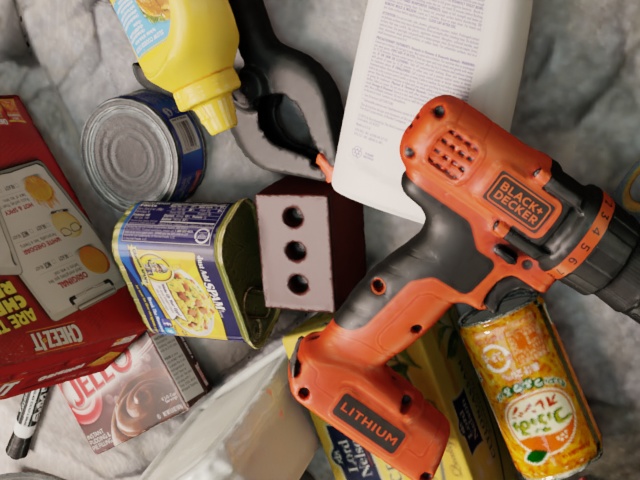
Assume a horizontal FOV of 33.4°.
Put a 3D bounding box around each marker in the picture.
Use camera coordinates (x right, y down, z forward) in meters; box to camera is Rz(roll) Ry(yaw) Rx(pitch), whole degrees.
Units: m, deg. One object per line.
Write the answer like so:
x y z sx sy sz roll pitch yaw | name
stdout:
-0.235 0.133 0.871 0.020 0.020 0.121 32 118 16 | marker

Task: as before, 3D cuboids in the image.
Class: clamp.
-0.038 -0.109 0.679 0.171 0.039 0.120 37 123 15 | clamp

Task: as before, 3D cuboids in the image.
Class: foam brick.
-0.005 0.001 0.687 0.053 0.051 0.078 3 107 27 | foam brick

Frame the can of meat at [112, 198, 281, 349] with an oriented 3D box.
-0.081 0.021 0.713 0.084 0.057 0.102 2 131 23 | can of meat

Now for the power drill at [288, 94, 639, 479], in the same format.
0.086 0.041 0.581 0.184 0.057 0.188 35 105 -4 | power drill

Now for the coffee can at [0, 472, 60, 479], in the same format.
-0.249 0.278 0.875 0.103 0.102 0.140 12 111 24 | coffee can

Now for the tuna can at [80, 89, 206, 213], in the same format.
-0.124 -0.060 0.742 0.086 0.033 0.086 9 110 26 | tuna can

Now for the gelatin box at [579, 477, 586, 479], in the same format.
0.159 0.204 0.677 0.073 0.030 0.089 47 121 8 | gelatin box

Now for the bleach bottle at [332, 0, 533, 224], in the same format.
0.079 -0.136 0.594 0.103 0.068 0.251 19 111 17 | bleach bottle

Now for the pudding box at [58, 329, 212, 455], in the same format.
-0.146 0.100 0.801 0.114 0.039 0.090 -30 89 31 | pudding box

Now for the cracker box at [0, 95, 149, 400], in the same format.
-0.239 0.003 0.724 0.072 0.163 0.214 -43 71 33 | cracker box

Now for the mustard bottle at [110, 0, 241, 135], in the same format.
-0.096 -0.154 0.638 0.096 0.058 0.191 -12 103 61 | mustard bottle

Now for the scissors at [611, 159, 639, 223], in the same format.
0.161 0.011 0.622 0.202 0.016 0.096 -33 89 32 | scissors
